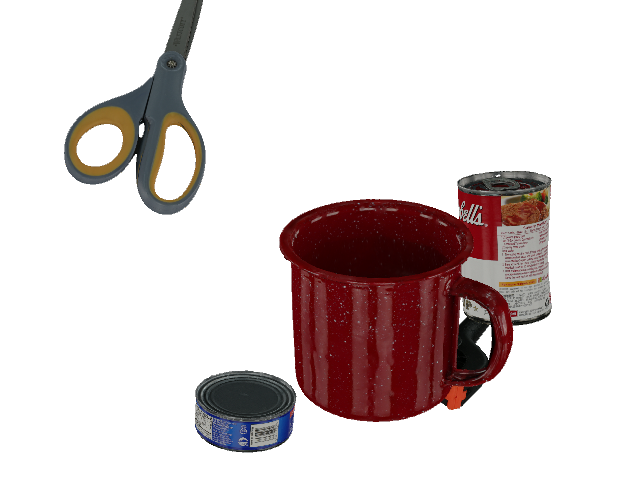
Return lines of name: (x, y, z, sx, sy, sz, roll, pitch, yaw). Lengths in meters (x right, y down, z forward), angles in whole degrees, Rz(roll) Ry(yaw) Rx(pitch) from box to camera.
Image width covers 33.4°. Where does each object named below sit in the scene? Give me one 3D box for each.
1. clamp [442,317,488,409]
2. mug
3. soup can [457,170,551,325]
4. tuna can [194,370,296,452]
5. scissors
clamp: (0.130, 0.104, 1.046, 0.120, 0.039, 0.171, -7, 30, -8)
mug: (0.038, 0.037, 0.520, 0.117, 0.081, 0.093, 12, 28, 26)
soup can: (0.138, 0.005, 0.793, 0.068, 0.102, 0.068, -4, 15, 1)
tuna can: (-0.064, 0.145, 0.909, 0.086, 0.034, 0.086, 4, 20, -2)
scissors: (-0.117, -0.107, 0.695, 0.096, 0.202, 0.016, 0, -28, -12)
